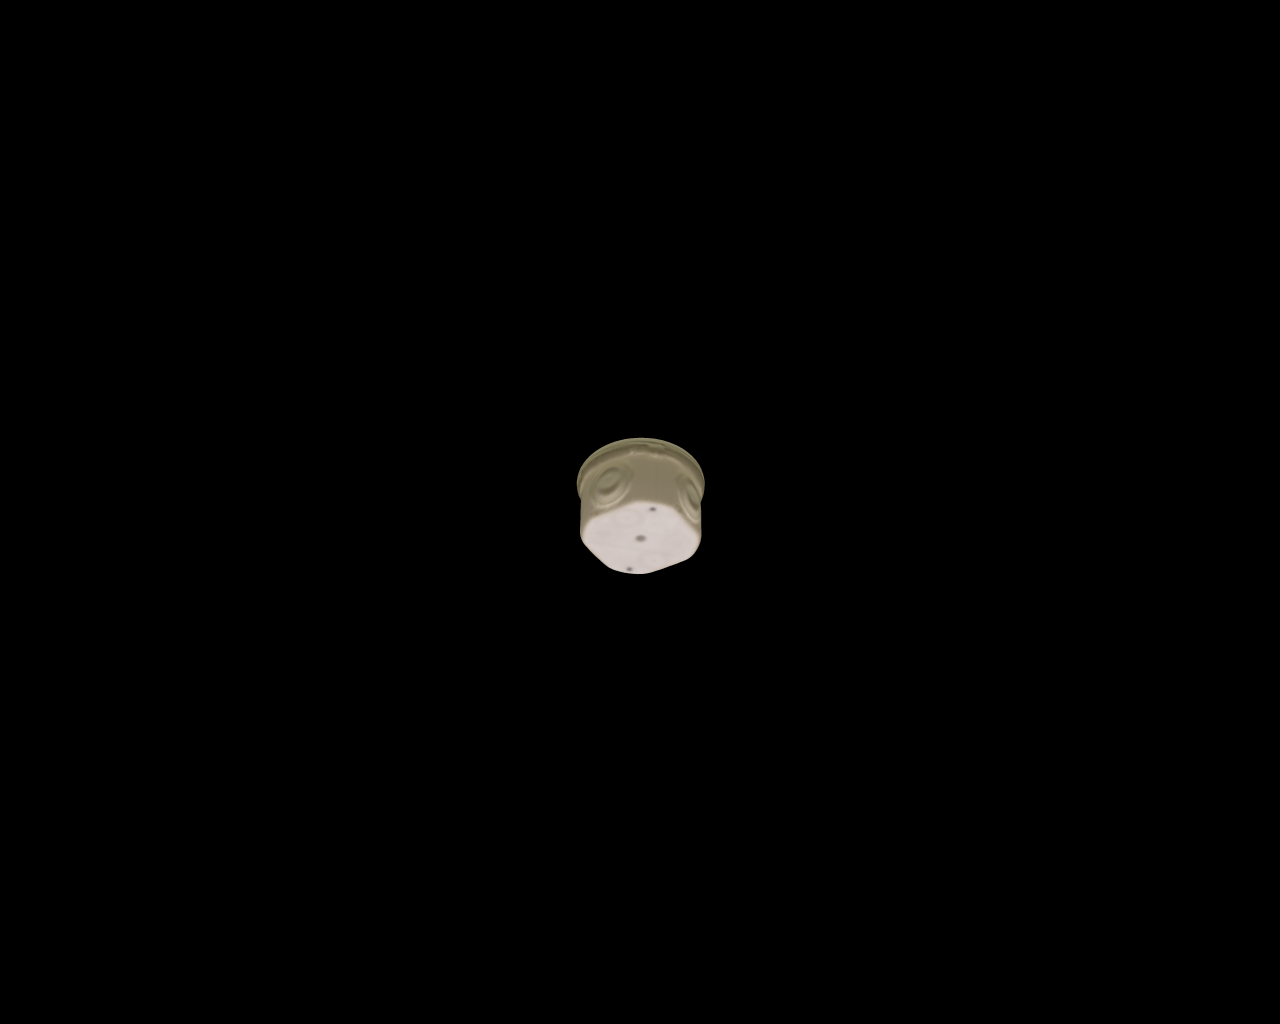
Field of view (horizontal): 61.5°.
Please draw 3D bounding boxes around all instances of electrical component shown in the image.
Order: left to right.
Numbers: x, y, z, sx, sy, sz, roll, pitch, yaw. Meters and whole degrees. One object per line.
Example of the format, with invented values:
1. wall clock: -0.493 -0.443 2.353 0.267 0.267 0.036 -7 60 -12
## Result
1. electrical component: 0.001 -0.003 0.650 0.080 0.051 0.080 0 -41 0
